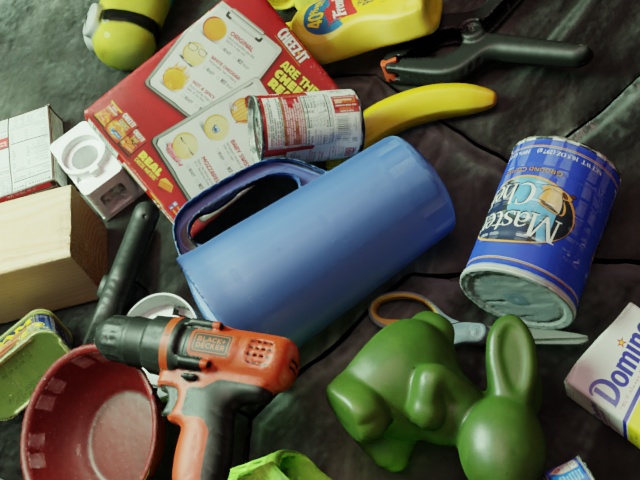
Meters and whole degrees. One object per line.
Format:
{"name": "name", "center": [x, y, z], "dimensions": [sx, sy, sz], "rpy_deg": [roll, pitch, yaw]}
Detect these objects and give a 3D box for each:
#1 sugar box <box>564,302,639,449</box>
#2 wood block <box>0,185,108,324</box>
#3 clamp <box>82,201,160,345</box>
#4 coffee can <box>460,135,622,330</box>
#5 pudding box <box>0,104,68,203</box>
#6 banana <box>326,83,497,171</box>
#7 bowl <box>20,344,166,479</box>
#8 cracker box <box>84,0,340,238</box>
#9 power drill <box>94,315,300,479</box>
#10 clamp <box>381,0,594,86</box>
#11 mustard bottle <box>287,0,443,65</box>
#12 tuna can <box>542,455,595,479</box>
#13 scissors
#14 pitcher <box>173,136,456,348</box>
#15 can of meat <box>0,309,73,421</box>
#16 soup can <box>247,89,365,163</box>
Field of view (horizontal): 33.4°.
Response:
{"name": "sugar box", "center": [0.295, 0.136, 0.860], "dimensions": [0.176, 0.048, 0.093], "rpy_deg": [37, 76, 30]}
{"name": "wood block", "center": [-0.330, 0.025, 1.093], "dimensions": [0.206, 0.090, 0.090], "rpy_deg": [-14, 57, 9]}
{"name": "clamp", "center": [-0.198, 0.046, 1.052], "dimensions": [0.039, 0.120, 0.171], "rpy_deg": [23, 85, -1]}
{"name": "coffee can", "center": [0.195, -0.006, 0.940], "dimensions": [0.103, 0.102, 0.140], "rpy_deg": [15, 66, 24]}
{"name": "pudding box", "center": [-0.331, -0.088, 1.191], "dimensions": [0.090, 0.039, 0.113], "rpy_deg": [-16, 59, 7]}
{"name": "banana", "center": [0.081, -0.115, 1.082], "dimensions": [0.198, 0.037, 0.070], "rpy_deg": [-31, 75, -1]}
{"name": "bowl", "center": [-0.191, 0.176, 0.953], "dimensions": [0.162, 0.055, 0.162], "rpy_deg": [-9, 72, 30]}
{"name": "cracker box", "center": [-0.104, -0.128, 1.079], "dimensions": [0.213, 0.072, 0.164], "rpy_deg": [-41, 96, -9]}
{"name": "power drill", "center": [-0.123, 0.149, 0.853], "dimensions": [0.185, 0.057, 0.187], "rpy_deg": [5, 64, 22]}
{"name": "clamp", "center": [0.168, -0.203, 1.099], "dimensions": [0.210, 0.036, 0.164], "rpy_deg": [-24, 49, 5]}
{"name": "mustard bottle", "center": [0.032, -0.231, 1.136], "dimensions": [0.192, 0.058, 0.096], "rpy_deg": [-13, 41, 25]}
{"name": "tuna can", "center": [0.205, 0.212, 0.820], "dimensions": [0.034, 0.086, 0.086], "rpy_deg": [-27, 56, 3]}
{"name": "scissors", "center": [0.125, 0.099, 0.944], "dimensions": [0.202, 0.016, 0.096], "rpy_deg": [16, 71, 30]}
{"name": "pitcher", "center": [-0.006, 0.001, 0.981], "dimensions": [0.242, 0.149, 0.145], "rpy_deg": [-34, 35, -8]}
{"name": "can of meat", "center": [-0.284, 0.120, 1.019], "dimensions": [0.102, 0.057, 0.084], "rpy_deg": [-40, 16, -8]}
{"name": "soup can", "center": [-0.014, -0.109, 1.024], "dimensions": [0.102, 0.068, 0.068], "rpy_deg": [-6, 56, -12]}
